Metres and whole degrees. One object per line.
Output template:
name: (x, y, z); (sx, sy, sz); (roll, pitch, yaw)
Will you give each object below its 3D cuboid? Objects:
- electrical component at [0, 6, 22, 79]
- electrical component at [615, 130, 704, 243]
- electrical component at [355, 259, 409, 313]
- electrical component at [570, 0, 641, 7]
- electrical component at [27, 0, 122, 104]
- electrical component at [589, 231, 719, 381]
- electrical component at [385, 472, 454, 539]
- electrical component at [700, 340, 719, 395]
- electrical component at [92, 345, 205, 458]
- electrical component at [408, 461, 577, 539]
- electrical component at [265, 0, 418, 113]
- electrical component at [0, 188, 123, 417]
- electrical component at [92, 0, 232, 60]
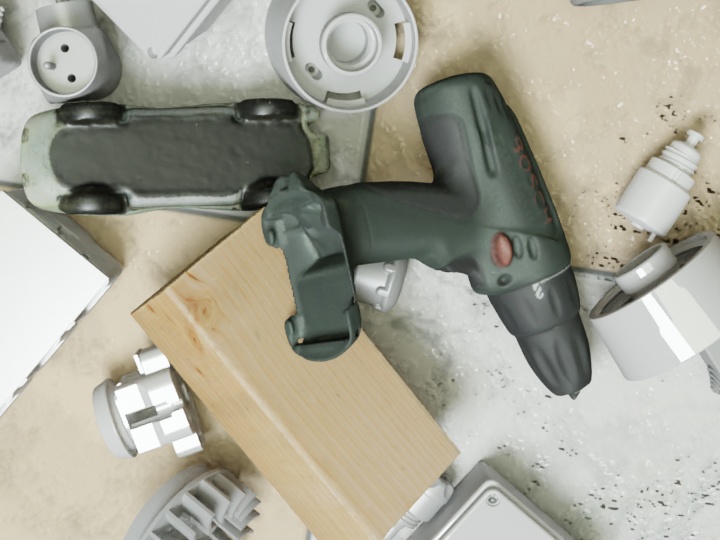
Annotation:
electrical component: (-0.270, -0.144, 0.701); (0.096, 0.061, 0.061); (-32, 97, 3)
electrical component: (0.208, -0.059, 0.734); (0.040, 0.040, 0.078); (31, 96, -5)
electrical component: (0.000, 0.000, 0.737); (0.062, 0.048, 0.048); (17, 98, 4)
electrical component: (0.204, -0.218, 0.705); (0.138, 0.052, 0.073); (-6, 98, 0)
electrical component: (-0.187, -0.150, 0.694); (0.044, 0.077, 0.079); (-11, 98, 0)
electrical component: (0.203, 0.017, 0.713); (0.108, 0.108, 0.060); (-37, 91, 4)
electrical component: (0.037, 0.167, 0.766); (0.035, 0.035, 0.061); (39, 98, -6)
electrical component: (0.289, 0.057, 0.748); (0.100, 0.048, 0.099); (-34, 97, 4)
electrical component: (-0.148, 0.095, 0.741); (0.057, 0.058, 0.078); (-20, 98, -1)
electrical component: (0.093, 0.213, 0.762); (0.109, 0.056, 0.108); (41, 95, -6)
electrical component: (-0.011, -0.154, 0.716); (0.099, 0.064, 0.099); (-3, 108, -10)
electrical component: (-0.244, 0.029, 0.726); (0.089, 0.061, 0.150); (40, 95, -6)
electrical component: (-0.113, -0.195, 0.672); (0.078, 0.057, 0.113); (46, 131, -7)
